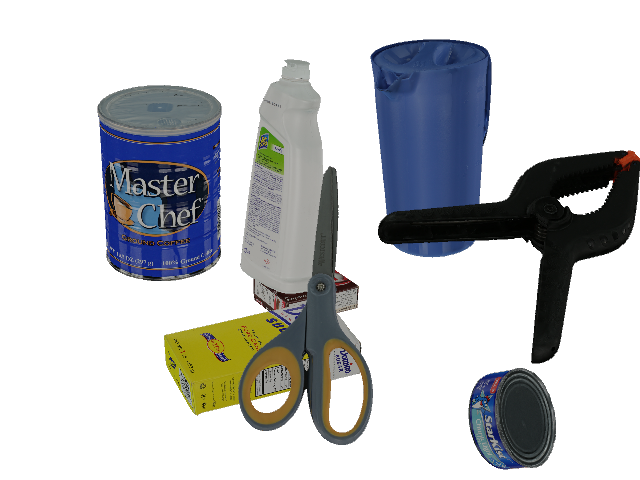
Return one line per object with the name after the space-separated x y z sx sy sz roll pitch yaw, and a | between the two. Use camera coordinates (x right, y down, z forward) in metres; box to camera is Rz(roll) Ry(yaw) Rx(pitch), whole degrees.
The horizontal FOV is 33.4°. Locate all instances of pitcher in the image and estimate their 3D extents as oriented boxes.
0.138 -0.112 1.263 0.149 0.243 0.145 -4 25 0 | pitcher

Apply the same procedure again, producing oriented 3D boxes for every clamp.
0.171 -0.003 0.789 0.209 0.036 0.165 -26 53 -22 | clamp

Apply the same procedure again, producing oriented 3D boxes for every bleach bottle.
-0.034 -0.074 1.199 0.067 0.251 0.103 -9 24 -40 | bleach bottle

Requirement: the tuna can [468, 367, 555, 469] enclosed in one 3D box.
0.167 0.156 0.930 0.085 0.086 0.034 0 -13 -46 | tuna can

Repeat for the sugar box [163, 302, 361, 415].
-0.057 0.112 1.059 0.176 0.048 0.093 -14 32 -20 | sugar box

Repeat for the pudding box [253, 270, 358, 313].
-0.019 0.069 1.407 0.113 0.039 0.090 -14 27 -29 | pudding box

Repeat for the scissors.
-0.017 0.044 0.718 0.096 0.202 0.016 -13 -29 1 | scissors

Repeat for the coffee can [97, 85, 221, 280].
-0.136 -0.051 0.920 0.103 0.140 0.103 2 28 -1 | coffee can
